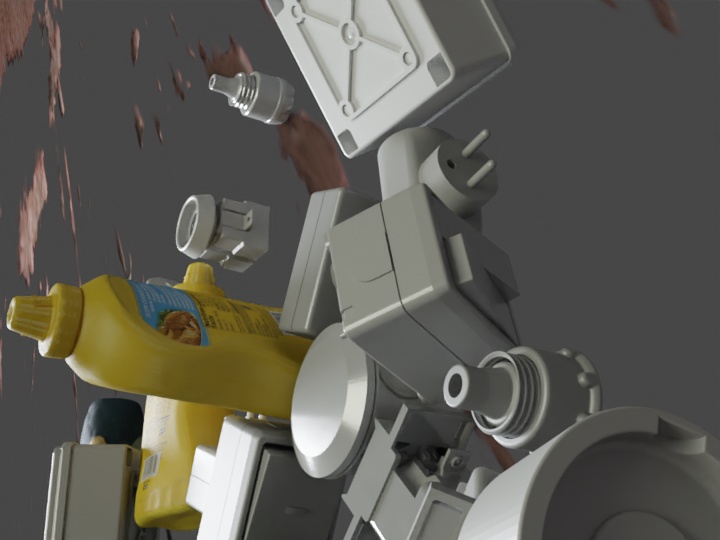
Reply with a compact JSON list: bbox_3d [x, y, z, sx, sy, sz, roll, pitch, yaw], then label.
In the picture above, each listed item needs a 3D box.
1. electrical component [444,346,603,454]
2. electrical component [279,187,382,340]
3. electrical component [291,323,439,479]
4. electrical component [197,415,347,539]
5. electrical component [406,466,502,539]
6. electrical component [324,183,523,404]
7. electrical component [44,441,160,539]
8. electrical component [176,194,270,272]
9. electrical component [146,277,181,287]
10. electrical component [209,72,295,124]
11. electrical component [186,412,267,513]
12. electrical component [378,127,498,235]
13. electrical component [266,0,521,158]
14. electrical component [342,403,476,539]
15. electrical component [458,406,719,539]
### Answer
[{"bbox_3d":[0.065,0.052,0.442,0.048,0.062,0.048,-34,49,52],"label":"electrical component"},{"bbox_3d":[0.000,0.000,0.594,0.076,0.047,0.083,-2,72,61],"label":"electrical component"},{"bbox_3d":[0.001,0.071,0.564,0.080,0.051,0.080,-35,49,52],"label":"electrical component"},{"bbox_3d":[-0.049,0.137,0.614,0.061,0.062,0.096,9,86,62],"label":"electrical component"},{"bbox_3d":[0.043,0.146,0.431,0.063,0.079,0.121,-67,-2,-76],"label":"electrical component"},{"bbox_3d":[0.037,0.014,0.493,0.061,0.096,0.061,-27,50,20],"label":"electrical component"},{"bbox_3d":[-0.187,0.189,0.798,0.108,0.056,0.108,73,-163,-72],"label":"electrical component"},{"bbox_3d":[-0.102,-0.028,0.790,0.066,0.055,0.048,-35,48,51],"label":"electrical component"},{"bbox_3d":[-0.168,0.043,0.897,0.040,0.040,0.078,48,120,58],"label":"electrical component"},{"bbox_3d":[-0.081,-0.130,0.790,0.035,0.061,0.035,-34,49,52],"label":"electrical component"},{"bbox_3d":[-0.070,0.118,0.677,0.066,0.047,0.076,2,80,62],"label":"electrical component"},{"bbox_3d":[0.043,-0.040,0.543,0.079,0.043,0.077,-44,42,45],"label":"electrical component"},{"bbox_3d":[0.015,-0.131,0.573,0.109,0.056,0.108,-31,86,54],"label":"electrical component"},{"bbox_3d":[0.029,0.108,0.506,0.064,0.042,0.081,47,120,56],"label":"electrical component"},{"bbox_3d":[0.081,0.104,0.347,0.060,0.108,0.108,137,138,-56],"label":"electrical component"}]
